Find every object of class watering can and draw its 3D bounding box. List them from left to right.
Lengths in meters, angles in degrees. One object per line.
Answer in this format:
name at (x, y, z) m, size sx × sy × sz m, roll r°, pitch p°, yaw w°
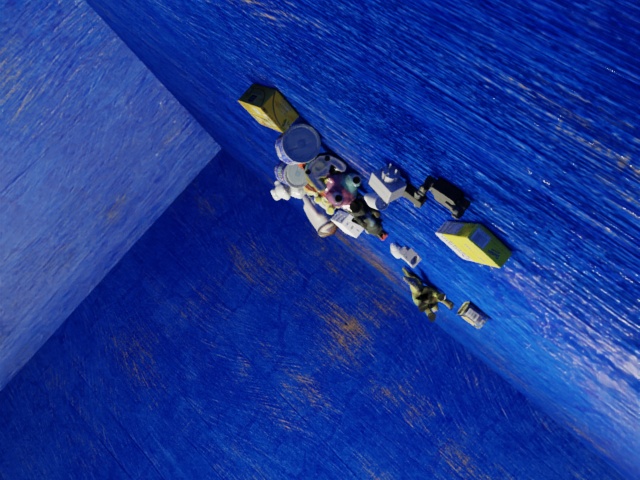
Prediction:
watering can at (0.007, -0.117, 2.320) m, size 0.227 × 0.103 × 0.345 m, roll 60°, pitch -171°, yaw 14°

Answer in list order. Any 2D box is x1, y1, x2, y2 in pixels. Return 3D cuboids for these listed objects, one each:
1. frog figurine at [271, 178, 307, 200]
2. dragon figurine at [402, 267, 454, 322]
frog figurine at (-0.121, -0.215, 2.091) m, size 0.137 × 0.160 × 0.123 m, roll 41°, pitch 177°, yaw -7°
dragon figurine at (0.405, 0.199, 2.133) m, size 0.404 × 0.122 × 0.247 m, roll 45°, pitch -177°, yaw -34°
